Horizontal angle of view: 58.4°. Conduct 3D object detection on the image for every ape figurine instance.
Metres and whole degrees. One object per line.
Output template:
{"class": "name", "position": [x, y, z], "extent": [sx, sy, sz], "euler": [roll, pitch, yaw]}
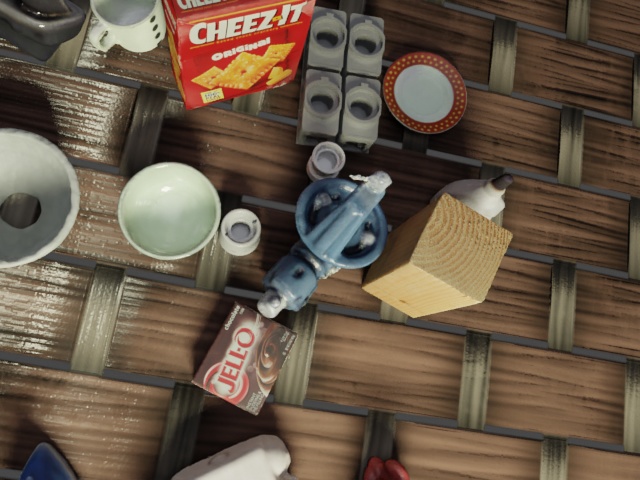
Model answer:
{"class": "ape figurine", "position": [0.082, 0.309, 0.686], "extent": [0.078, 0.092, 0.076], "euler": [-28, 85, -15]}

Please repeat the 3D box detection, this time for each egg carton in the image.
{"class": "egg carton", "position": [-0.098, 0.297, 0.665], "extent": [0.150, 0.069, 0.107], "euler": [-23, 83, -15]}

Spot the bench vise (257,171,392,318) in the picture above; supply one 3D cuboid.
{"class": "bench vise", "position": [0.017, 0.007, 0.670], "extent": [0.121, 0.219, 0.207], "euler": [24, 75, -5]}

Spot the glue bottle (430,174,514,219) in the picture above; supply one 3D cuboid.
{"class": "glue bottle", "position": [0.204, -0.053, 0.745], "extent": [0.037, 0.173, 0.078], "euler": [-41, 88, -16]}

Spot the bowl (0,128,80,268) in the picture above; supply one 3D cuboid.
{"class": "bowl", "position": [-0.366, -0.043, 0.681], "extent": [0.167, 0.074, 0.167], "euler": [2, 78, -11]}

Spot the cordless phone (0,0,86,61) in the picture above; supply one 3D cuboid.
{"class": "cordless phone", "position": [-0.372, -0.313, 0.679], "extent": [0.147, 0.185, 0.094], "euler": [25, 75, -5]}

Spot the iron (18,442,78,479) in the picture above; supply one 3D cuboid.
{"class": "iron", "position": [-0.290, 0.347, 0.579], "extent": [0.119, 0.141, 0.258], "euler": [-8, 80, -12]}
